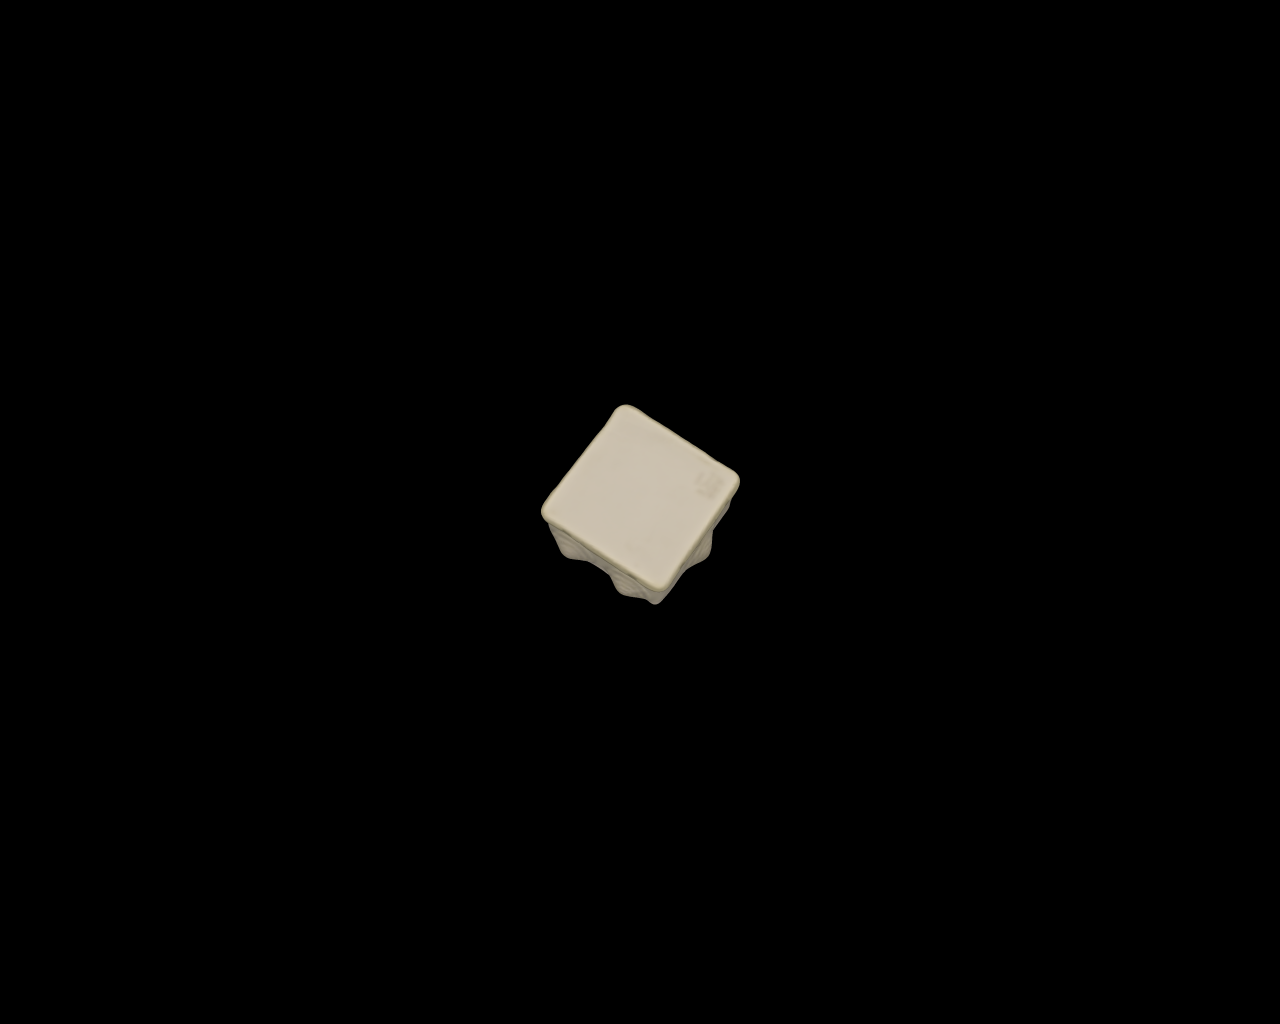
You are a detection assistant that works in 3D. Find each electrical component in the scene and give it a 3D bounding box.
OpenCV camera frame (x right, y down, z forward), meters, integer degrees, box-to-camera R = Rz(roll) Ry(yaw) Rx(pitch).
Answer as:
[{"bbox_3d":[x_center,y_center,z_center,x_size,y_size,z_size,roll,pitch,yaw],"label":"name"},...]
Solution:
[{"bbox_3d":[0.001,-0.003,0.650,0.100,0.100,0.048,33,-16,11],"label":"electrical component"}]
